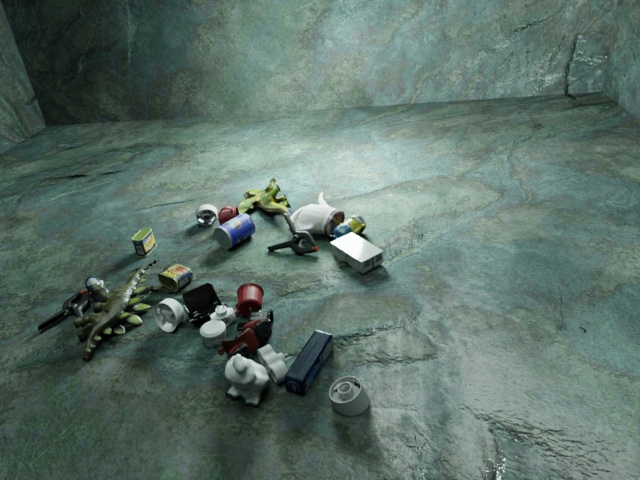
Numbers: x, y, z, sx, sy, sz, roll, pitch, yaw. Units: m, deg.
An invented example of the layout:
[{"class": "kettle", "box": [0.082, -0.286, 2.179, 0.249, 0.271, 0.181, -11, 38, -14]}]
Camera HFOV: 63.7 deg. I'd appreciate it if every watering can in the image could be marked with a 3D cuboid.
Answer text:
[{"class": "watering can", "box": [0.007, -0.111, 2.203, 0.225, 0.102, 0.354, 12, 36, 26]}]

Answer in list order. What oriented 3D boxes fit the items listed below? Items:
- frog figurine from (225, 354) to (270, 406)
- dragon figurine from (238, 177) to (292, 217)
[{"class": "frog figurine", "box": [-0.206, 0.360, 1.410, 0.124, 0.156, 0.139, -27, 36, -34]}, {"class": "dragon figurine", "box": [-0.270, -0.158, 2.371, 0.243, 0.120, 0.418, -25, 30, 1]}]
